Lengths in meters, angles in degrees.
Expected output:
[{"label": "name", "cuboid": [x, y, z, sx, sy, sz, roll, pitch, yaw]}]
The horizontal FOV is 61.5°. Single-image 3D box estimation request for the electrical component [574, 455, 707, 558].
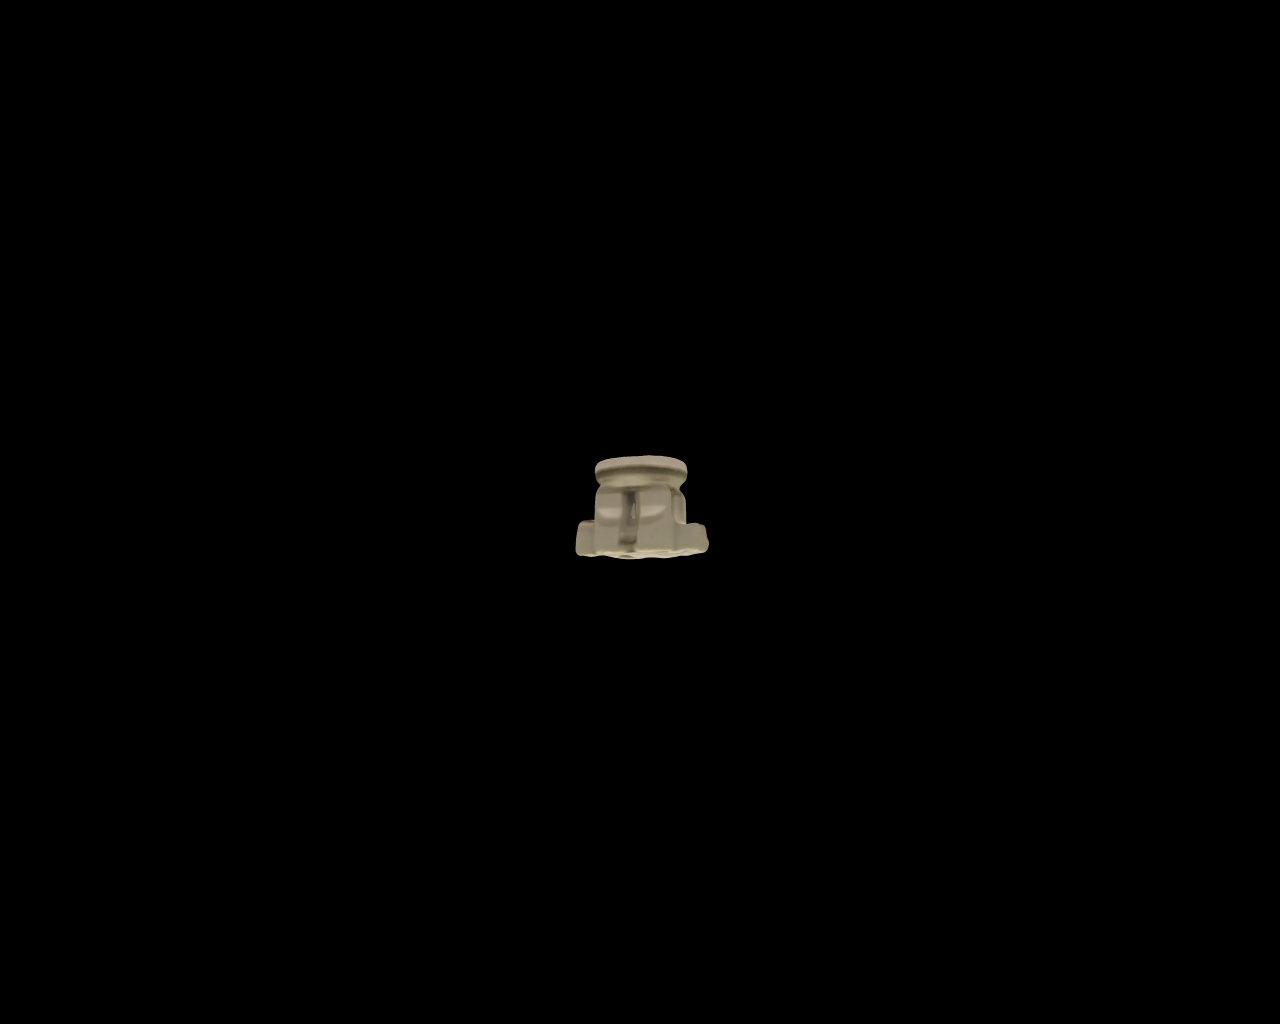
[{"label": "electrical component", "cuboid": [0.001, -0.003, 0.650, 0.078, 0.057, 0.058, -2, -7, 18]}]
